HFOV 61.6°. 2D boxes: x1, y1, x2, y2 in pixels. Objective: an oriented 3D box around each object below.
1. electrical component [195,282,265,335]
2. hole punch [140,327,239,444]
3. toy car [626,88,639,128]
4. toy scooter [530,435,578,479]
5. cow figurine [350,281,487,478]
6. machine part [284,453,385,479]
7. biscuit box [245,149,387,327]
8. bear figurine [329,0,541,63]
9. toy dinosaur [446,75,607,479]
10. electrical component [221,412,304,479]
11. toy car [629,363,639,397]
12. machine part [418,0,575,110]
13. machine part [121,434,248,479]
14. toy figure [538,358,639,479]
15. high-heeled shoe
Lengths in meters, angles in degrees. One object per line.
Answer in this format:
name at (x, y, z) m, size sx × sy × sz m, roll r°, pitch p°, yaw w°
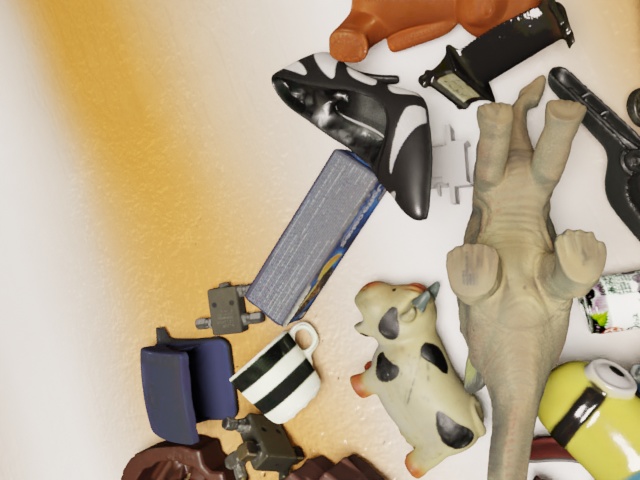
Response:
electrical component at (-0.114, 0.084, 0.663) m, size 0.094 × 0.021 × 0.063 m, roll -10°, pitch 88°, yaw 19°
hole punch at (-0.173, 0.181, 0.653) m, size 0.116 × 0.092 × 0.142 m, roll -8°, pitch 93°, yaw 22°
toy car at (0.311, -0.192, 0.475) m, size 0.053 × 0.089 × 0.202 m, roll -3°, pitch 92°, yaw -20°
toy scooter at (0.240, 0.246, 0.525) m, size 0.135 × 0.075 × 0.183 m, roll 8°, pitch 91°, yaw 17°
cow figurine at (0.100, 0.129, 0.562) m, size 0.127 × 0.085 × 0.195 m, roll -37°, pitch 78°, yaw 22°
machine part at (0.020, 0.356, 0.575) m, size 0.201 × 0.087 × 0.201 m, roll 37°, pitch 104°, yaw 26°
biscuit box at (-0.001, -0.002, 0.603) m, size 0.063 × 0.059 × 0.202 m, roll 36°, pitch 103°, yaw 15°
bear figurine at (0.121, -0.232, 0.525) m, size 0.196 × 0.132 × 0.120 m, roll 18°, pitch 127°, yaw 20°
toy dinosaur at (0.164, 0.048, 0.458) m, size 0.105 × 0.198 × 0.471 m, roll 8°, pitch 62°, yaw 18°
electrical component at (-0.067, 0.244, 0.618) m, size 0.045 × 0.102 × 0.078 m, roll -51°, pitch 51°, yaw 11°
toy car at (0.365, 0.125, 0.474) m, size 0.162 × 0.109 × 0.103 m, roll 19°, pitch 75°, yaw 28°
machine part at (0.170, -0.174, 0.515) m, size 0.139 × 0.084 × 0.039 m, roll -28°, pitch 50°, yaw 43°
machine part at (-0.166, 0.331, 0.672) m, size 0.180 × 0.056 × 0.179 m, roll 1°, pitch 92°, yaw 19°
toy figure at (0.261, 0.183, 0.451) m, size 0.089 × 0.082 × 0.180 m, roll -29°, pitch 63°, yaw 0°
high-heeled shoe at (0.024, -0.110, 0.532) m, size 0.145 × 0.249 × 0.086 m, roll -3°, pitch 135°, yaw -2°
